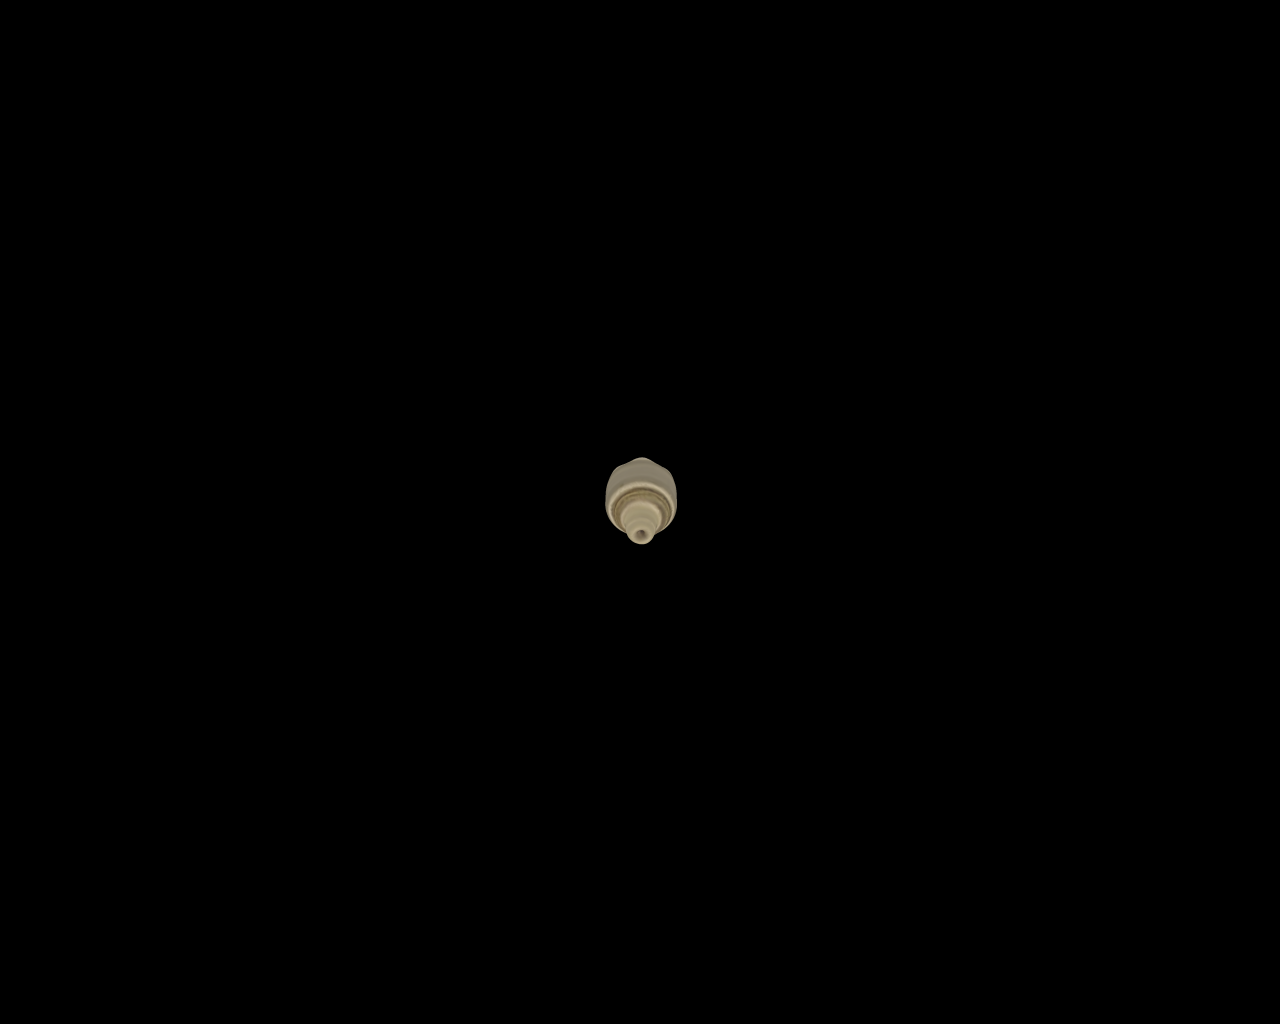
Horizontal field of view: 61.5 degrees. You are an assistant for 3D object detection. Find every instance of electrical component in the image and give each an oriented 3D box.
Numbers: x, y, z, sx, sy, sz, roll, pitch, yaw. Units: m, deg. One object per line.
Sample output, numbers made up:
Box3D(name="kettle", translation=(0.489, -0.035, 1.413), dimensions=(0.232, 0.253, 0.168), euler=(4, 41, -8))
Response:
Box3D(name="electrical component", translation=(0.001, -0.003, 0.650), dimensions=(0.043, 0.043, 0.062), euler=(0, 33, 0))
